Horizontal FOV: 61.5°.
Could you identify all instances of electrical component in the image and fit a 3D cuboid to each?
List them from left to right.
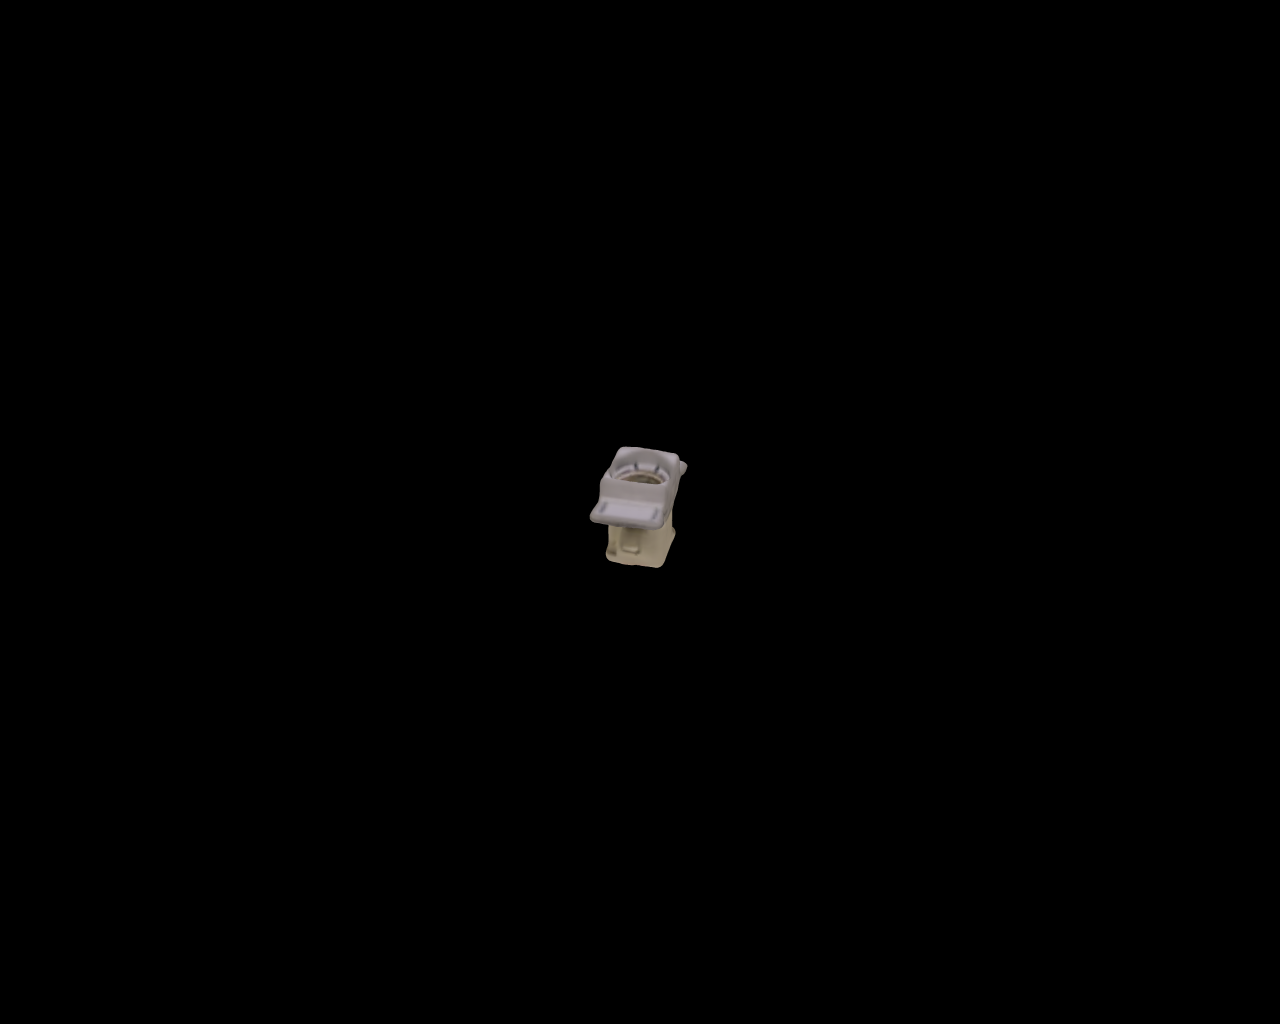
[{"bbox_3d":[0.001,-0.003,0.650,0.042,0.063,0.081,8,31,13],"label":"electrical component"}]
